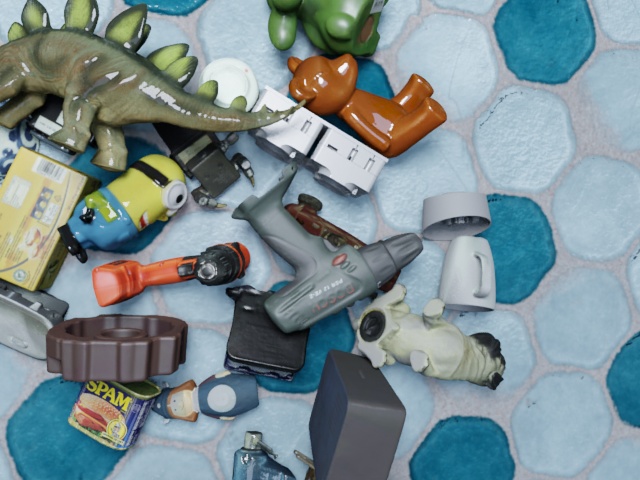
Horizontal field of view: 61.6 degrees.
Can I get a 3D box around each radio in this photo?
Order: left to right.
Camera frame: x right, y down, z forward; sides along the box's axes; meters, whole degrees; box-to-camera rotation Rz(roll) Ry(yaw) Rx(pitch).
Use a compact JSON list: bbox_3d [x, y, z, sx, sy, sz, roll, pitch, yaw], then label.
[{"bbox_3d":[0.038,0.235,0.699,0.073,0.229,0.131,15,92,-4],"label":"radio"}]

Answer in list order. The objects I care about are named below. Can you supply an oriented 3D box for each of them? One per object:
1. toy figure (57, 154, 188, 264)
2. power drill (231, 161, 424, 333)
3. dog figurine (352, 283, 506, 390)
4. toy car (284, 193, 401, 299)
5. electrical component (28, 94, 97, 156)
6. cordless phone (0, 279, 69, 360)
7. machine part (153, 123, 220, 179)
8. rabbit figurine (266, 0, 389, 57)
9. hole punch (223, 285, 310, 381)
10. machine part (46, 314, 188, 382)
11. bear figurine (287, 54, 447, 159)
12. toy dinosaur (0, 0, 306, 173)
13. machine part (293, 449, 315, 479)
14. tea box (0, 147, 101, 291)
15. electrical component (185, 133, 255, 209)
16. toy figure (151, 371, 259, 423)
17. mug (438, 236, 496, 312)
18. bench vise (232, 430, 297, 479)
[{"bbox_3d":[-0.260,-0.047,0.719,0.180,0.082,0.089,-34,100,-20],"label":"toy figure"},{"bbox_3d":[-0.001,-0.002,0.724,0.232,0.086,0.207,-37,99,-7],"label":"power drill"},{"bbox_3d":[0.161,0.157,0.791,0.190,0.173,0.121,32,82,-39],"label":"dog figurine"},{"bbox_3d":[0.028,0.012,0.786,0.202,0.053,0.089,31,84,-5],"label":"toy car"},{"bbox_3d":[-0.337,-0.187,0.737,0.115,0.058,0.134,30,87,-4],"label":"electrical component"},{"bbox_3d":[-0.407,0.099,0.667,0.146,0.184,0.088,28,83,-6],"label":"cordless phone"},{"bbox_3d":[-0.203,-0.162,0.764,0.084,0.039,0.139,-40,96,1],"label":"machine part"},{"bbox_3d":[-0.011,-0.317,0.747,0.170,0.121,0.159,28,48,17],"label":"rabbit figurine"},{"bbox_3d":[-0.075,0.137,0.765,0.142,0.092,0.116,12,58,-4],"label":"hole punch"},{"bbox_3d":[-0.258,0.137,0.694,0.179,0.179,0.056,3,92,-7],"label":"machine part"},{"bbox_3d":[0.057,-0.202,0.736,0.195,0.120,0.132,35,119,-26],"label":"bear figurine"},{"bbox_3d":[-0.260,-0.192,0.654,0.472,0.105,0.198,21,86,0],"label":"toy dinosaur"},{"bbox_3d":[0.064,0.373,0.777,0.243,0.079,0.079,35,86,-5],"label":"machine part"},{"bbox_3d":[-0.383,-0.027,0.727,0.098,0.068,0.169,27,89,-6],"label":"tea box"},{"bbox_3d":[-0.141,-0.092,0.757,0.102,0.045,0.078,-37,136,-10],"label":"electrical component"},{"bbox_3d":[-0.165,0.223,0.762,0.154,0.057,0.064,-7,55,-5],"label":"toy figure"},{"bbox_3d":[0.218,0.046,0.785,0.081,0.109,0.107,5,75,-1],"label":"mug"},{"bbox_3d":[-0.154,0.372,0.731,0.241,0.129,0.223,7,91,-14],"label":"bench vise"}]
